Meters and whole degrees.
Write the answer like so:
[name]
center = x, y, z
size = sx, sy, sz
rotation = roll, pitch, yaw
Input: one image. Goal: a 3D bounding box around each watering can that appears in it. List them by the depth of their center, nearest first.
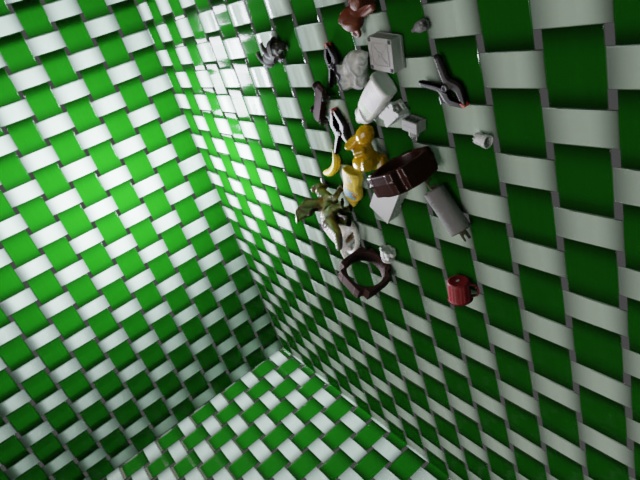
[watering can]
center = 0.098, -0.010, 2.409
size = 0.227, 0.105, 0.339
rotation = 47, 153, 25

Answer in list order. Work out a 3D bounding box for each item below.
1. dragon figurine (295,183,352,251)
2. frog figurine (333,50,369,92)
[dragon figurine]
center = 0.007, -0.113, 2.242
size = 0.242, 0.420, 0.119
rotation = -8, 137, 21
[frog figurine]
center = 0.126, -0.575, 1.705
size = 0.157, 0.122, 0.140
rotation = -33, 46, 53
